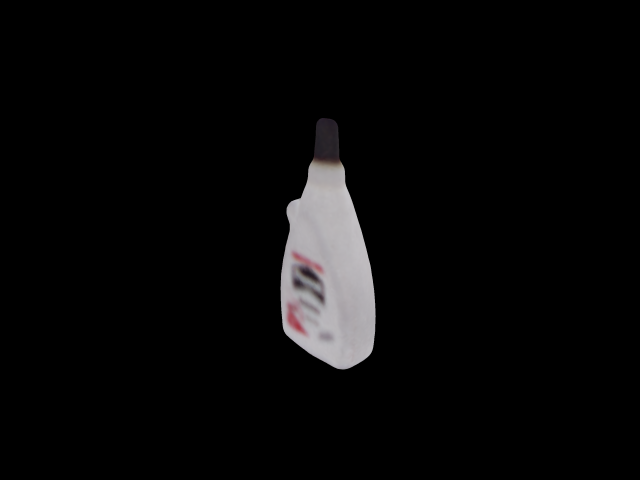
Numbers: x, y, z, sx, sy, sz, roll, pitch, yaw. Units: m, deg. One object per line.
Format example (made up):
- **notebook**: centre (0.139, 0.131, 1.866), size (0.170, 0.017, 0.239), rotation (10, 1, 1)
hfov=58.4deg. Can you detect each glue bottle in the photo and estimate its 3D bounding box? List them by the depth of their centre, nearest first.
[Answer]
- **glue bottle**: centre (0.004, 0.001, 0.400), size (0.077, 0.173, 0.037), rotation (22, 32, 40)
